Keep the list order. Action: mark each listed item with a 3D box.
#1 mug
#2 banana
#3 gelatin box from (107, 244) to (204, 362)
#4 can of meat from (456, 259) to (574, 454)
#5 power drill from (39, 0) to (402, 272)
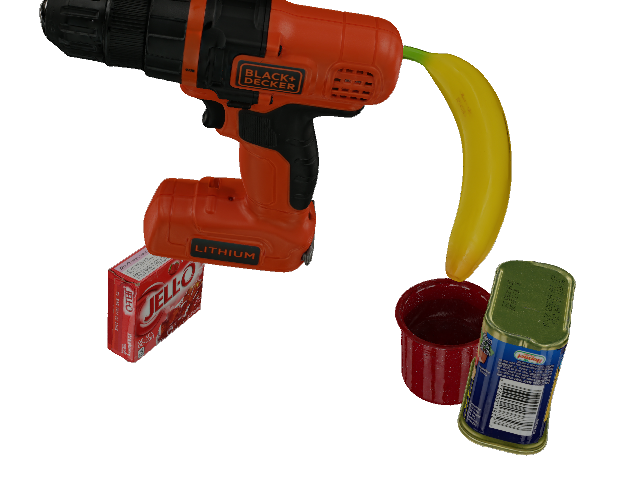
[{"bbox_3d":[0.114,0.087,0.977,0.093,0.081,0.117,-3,39,1],"label":"mug"},{"bbox_3d":[0.114,-0.067,0.829,0.070,0.198,0.037,-14,-19,13],"label":"banana"},{"bbox_3d":[-0.122,0.038,0.800,0.030,0.073,0.089,23,35,20],"label":"gelatin box"},{"bbox_3d":[0.127,0.071,0.683,0.057,0.084,0.102,13,31,10],"label":"can of meat"},{"bbox_3d":[-0.060,-0.061,0.597,0.184,0.057,0.188,9,-37,-4],"label":"power drill"}]
